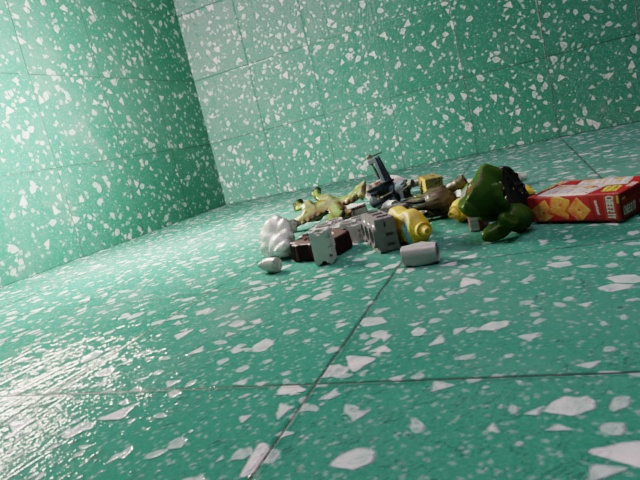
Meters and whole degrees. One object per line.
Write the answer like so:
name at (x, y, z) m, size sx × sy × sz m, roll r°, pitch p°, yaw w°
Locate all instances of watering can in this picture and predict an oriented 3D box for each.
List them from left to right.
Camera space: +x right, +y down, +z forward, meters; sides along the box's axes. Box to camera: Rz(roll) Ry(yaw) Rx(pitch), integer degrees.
watering can at (0.331, -0.225, 2.178) m, size 0.346 × 0.103 × 0.227 m, roll -8°, pitch 12°, yaw 26°

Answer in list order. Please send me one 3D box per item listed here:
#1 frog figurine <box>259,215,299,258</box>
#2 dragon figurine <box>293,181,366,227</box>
frog figurine at (-0.131, 0.000, 1.558) m, size 0.136 × 0.122 × 0.162 m, roll -45°, pitch 7°, yaw 22°
dragon figurine at (0.006, -0.097, 1.925) m, size 0.413 × 0.120 × 0.245 m, roll -37°, pitch 24°, yaw -13°
